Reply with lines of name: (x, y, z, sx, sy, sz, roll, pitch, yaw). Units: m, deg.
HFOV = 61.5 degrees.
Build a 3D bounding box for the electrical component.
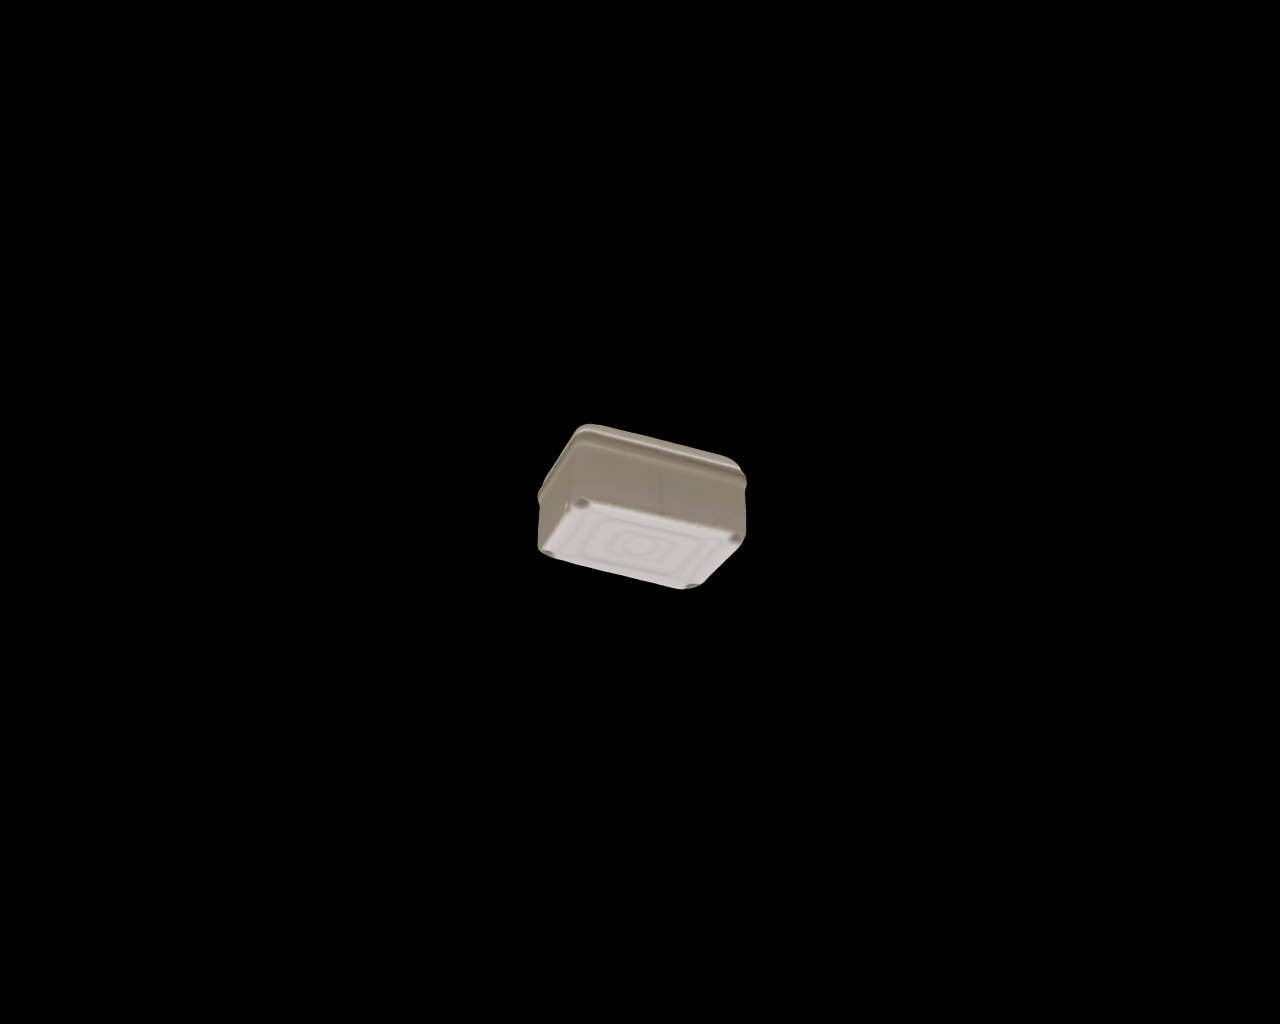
electrical component: (0.001, -0.003, 0.650, 0.113, 0.057, 0.078, 14, -36, -20)
